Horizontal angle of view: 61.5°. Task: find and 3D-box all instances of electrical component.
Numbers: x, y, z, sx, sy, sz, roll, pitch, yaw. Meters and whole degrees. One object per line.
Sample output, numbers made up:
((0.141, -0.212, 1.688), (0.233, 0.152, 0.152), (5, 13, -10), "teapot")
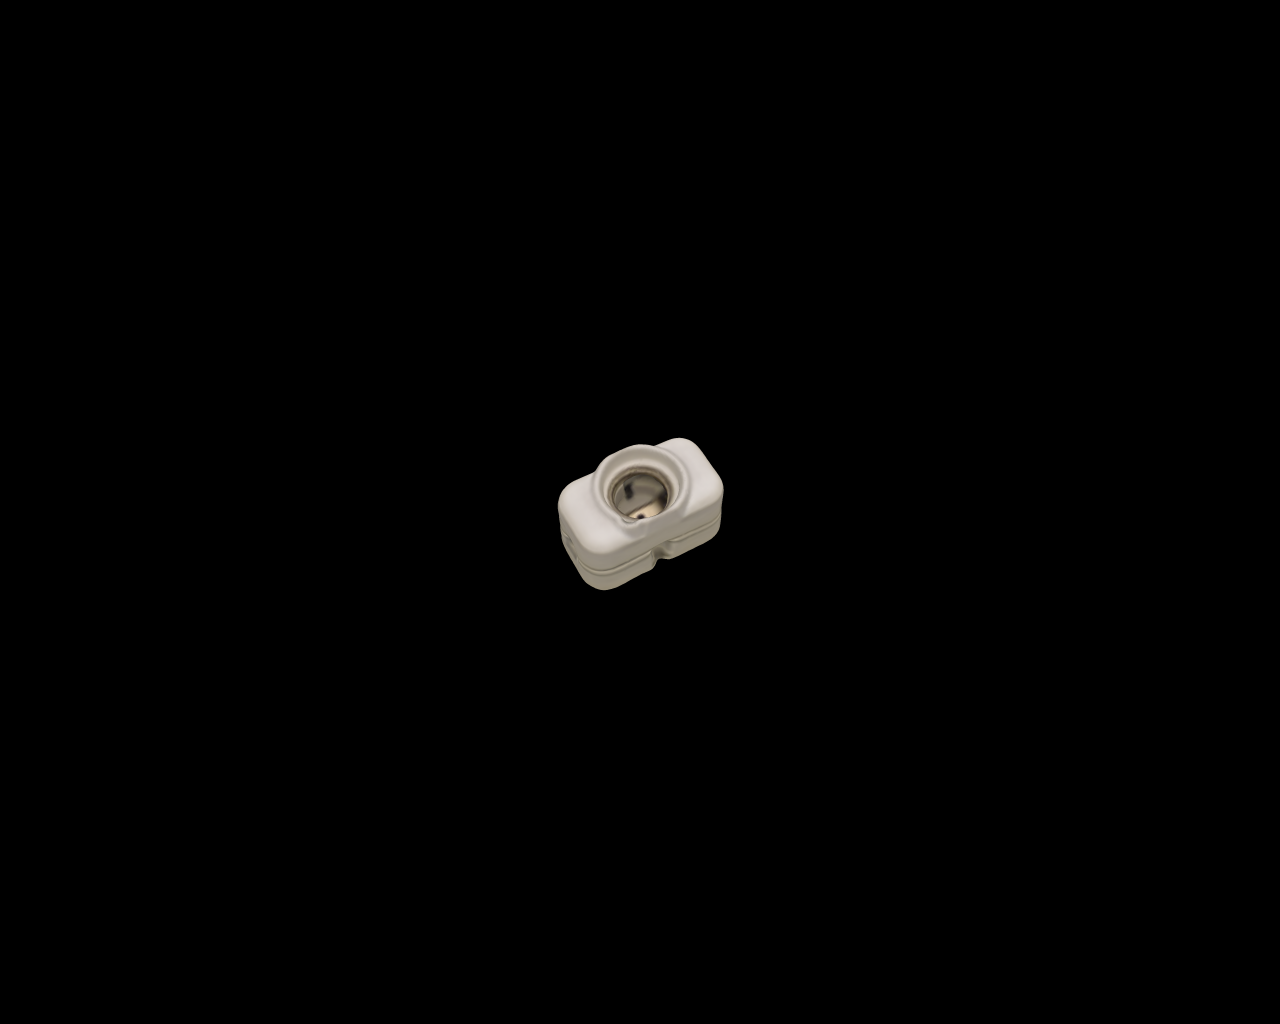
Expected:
((0.001, -0.003, 0.650), (0.095, 0.054, 0.059), (-25, -27, -14), "electrical component")
